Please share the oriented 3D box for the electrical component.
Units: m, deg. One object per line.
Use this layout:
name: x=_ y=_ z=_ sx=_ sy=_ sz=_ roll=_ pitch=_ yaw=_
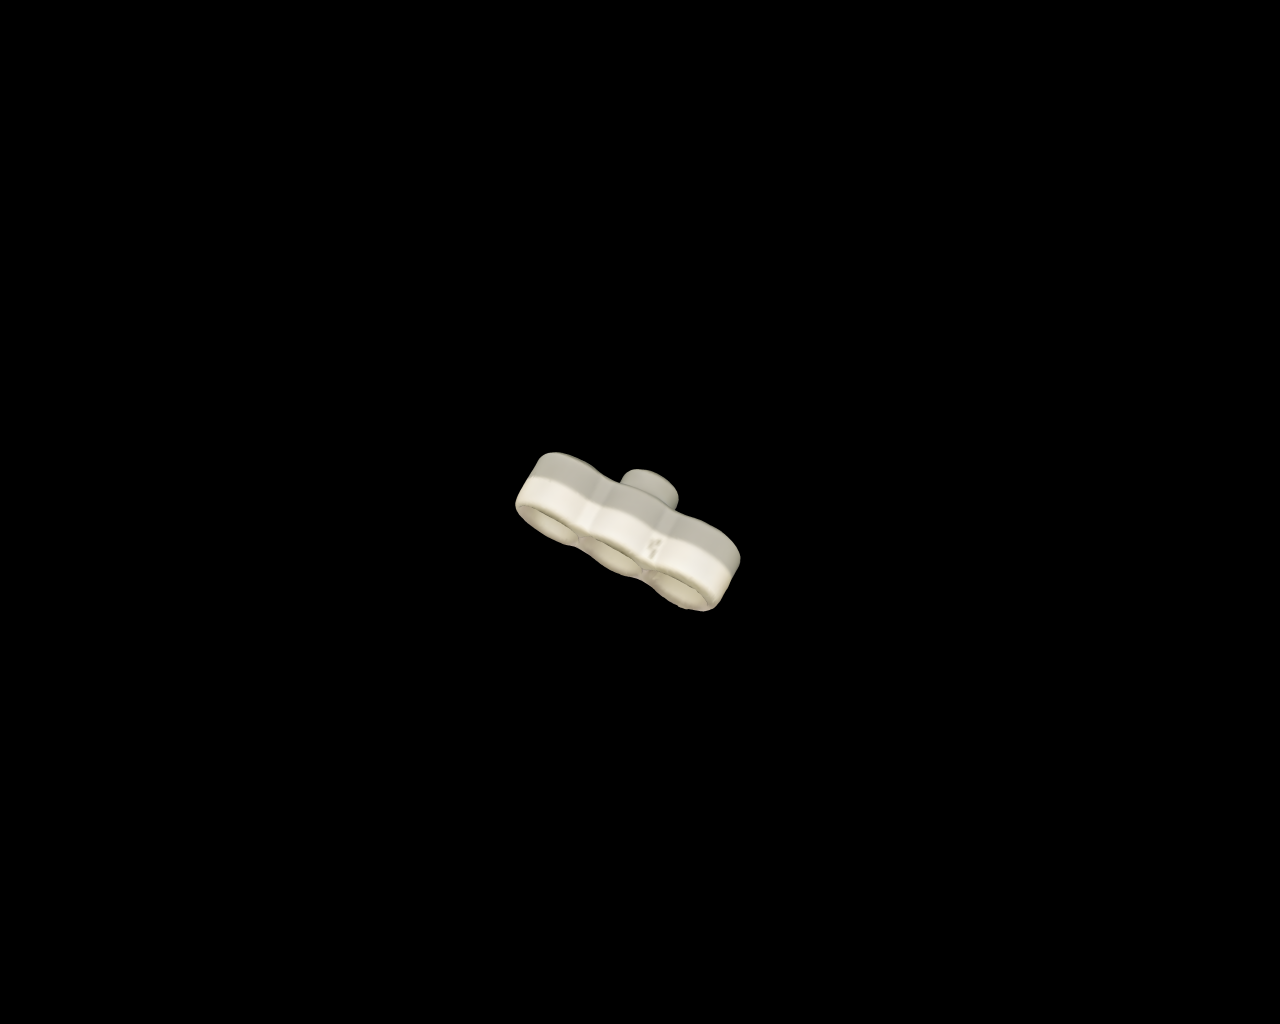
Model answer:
electrical component: x=0.001 y=-0.003 z=0.650 sx=0.138 sy=0.074 sz=0.052 roll=26 pitch=-20 yaw=11
